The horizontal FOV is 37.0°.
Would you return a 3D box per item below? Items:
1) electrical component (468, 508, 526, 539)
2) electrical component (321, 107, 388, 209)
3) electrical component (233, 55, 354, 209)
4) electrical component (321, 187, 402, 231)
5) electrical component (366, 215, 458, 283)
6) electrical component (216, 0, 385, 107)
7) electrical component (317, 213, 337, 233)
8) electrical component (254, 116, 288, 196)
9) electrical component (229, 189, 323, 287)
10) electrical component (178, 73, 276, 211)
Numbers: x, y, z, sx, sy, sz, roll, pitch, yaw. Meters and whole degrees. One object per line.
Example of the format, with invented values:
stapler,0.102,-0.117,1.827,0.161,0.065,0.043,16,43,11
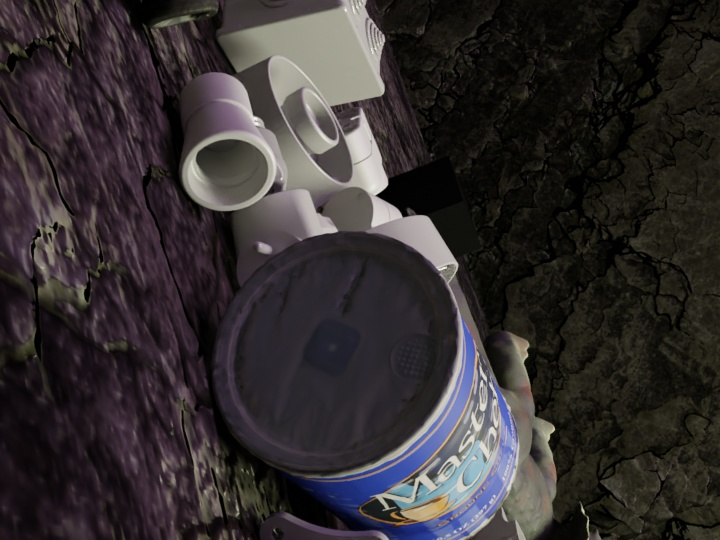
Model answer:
electrical component,0.113,0.266,0.805,0.089,0.062,0.150,-76,145,-76
electrical component,-0.013,-0.087,0.862,0.095,0.054,0.059,-88,156,-70
electrical component,-0.049,-0.078,0.657,0.099,0.064,0.099,50,23,-30
electrical component,0.000,0.000,0.753,0.074,0.052,0.138,25,40,-46
electrical component,0.011,0.012,0.647,0.064,0.099,0.099,65,7,12
electrical component,-0.038,-0.153,0.715,0.099,0.100,0.048,58,27,-55
electrical component,-0.027,0.003,0.589,0.043,0.043,0.062,36,35,-76
electrical component,-0.060,-0.065,0.568,0.035,0.035,0.061,53,16,-63
electrical component,-0.037,0.001,0.527,0.079,0.043,0.077,25,45,-79
electrical component,-0.066,-0.064,0.510,0.065,0.044,0.044,-108,173,-48
